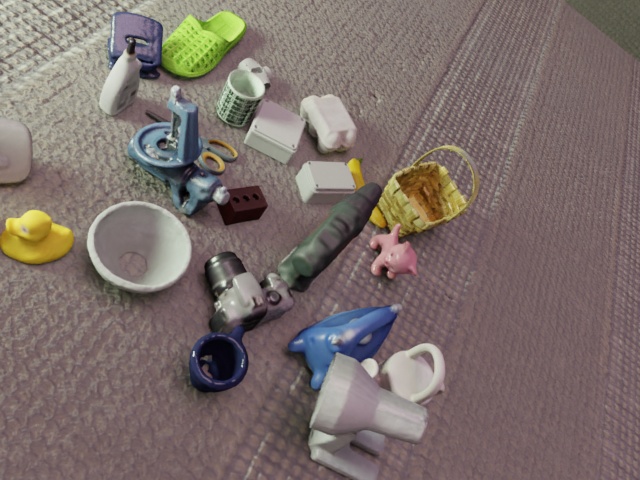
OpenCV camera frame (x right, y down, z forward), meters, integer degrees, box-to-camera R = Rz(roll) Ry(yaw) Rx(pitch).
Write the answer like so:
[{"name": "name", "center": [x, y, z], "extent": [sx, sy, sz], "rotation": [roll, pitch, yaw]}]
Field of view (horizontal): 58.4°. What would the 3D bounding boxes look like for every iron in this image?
[{"name": "iron", "center": [0.076, 0.165, 1.047], "extent": [0.259, 0.141, 0.118], "rotation": [-24, 74, -39]}]

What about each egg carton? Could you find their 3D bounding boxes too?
[{"name": "egg carton", "center": [0.020, -0.274, 1.344], "extent": [0.107, 0.069, 0.150], "rotation": [-15, 69, -36]}]

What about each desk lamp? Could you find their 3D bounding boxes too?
[{"name": "desk lamp", "center": [0.060, 0.286, 0.912], "extent": [0.203, 0.213, 0.118], "rotation": [30, 50, -11]}]

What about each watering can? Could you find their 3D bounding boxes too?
[{"name": "watering can", "center": [0.146, 0.247, 1.001], "extent": [0.173, 0.193, 0.101], "rotation": [-6, 64, -33]}]

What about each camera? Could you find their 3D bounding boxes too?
[{"name": "camera", "center": [-0.132, 0.083, 1.003], "extent": [0.143, 0.100, 0.136], "rotation": [-16, 70, -37]}]

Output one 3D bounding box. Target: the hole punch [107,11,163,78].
[{"name": "hole punch", "center": [-0.376, -0.399, 1.175], "extent": [0.109, 0.091, 0.101], "rotation": [3, 59, -29]}]

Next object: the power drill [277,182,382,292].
[{"name": "power drill", "center": [0.010, 0.004, 1.067], "extent": [0.075, 0.208, 0.230], "rotation": [42, 49, 0]}]

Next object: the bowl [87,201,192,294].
[{"name": "bowl", "center": [-0.304, 0.023, 0.957], "extent": [0.168, 0.074, 0.167], "rotation": [15, 54, -22]}]

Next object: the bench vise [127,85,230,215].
[{"name": "bench vise", "center": [-0.233, -0.162, 1.022], "extent": [0.208, 0.219, 0.121], "rotation": [29, 50, -12]}]

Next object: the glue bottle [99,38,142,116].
[{"name": "glue bottle", "center": [-0.364, -0.310, 1.070], "extent": [0.037, 0.173, 0.078], "rotation": [40, 49, -2]}]

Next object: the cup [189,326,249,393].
[{"name": "cup", "center": [-0.165, 0.195, 0.915], "extent": [0.092, 0.094, 0.118], "rotation": [36, 49, -6]}]

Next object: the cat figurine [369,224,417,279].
[{"name": "cat figurine", "center": [0.162, 0.026, 1.203], "extent": [0.067, 0.117, 0.128], "rotation": [13, 55, -23]}]

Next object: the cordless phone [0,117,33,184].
[{"name": "cordless phone", "center": [-0.521, -0.169, 0.878], "extent": [0.148, 0.184, 0.094], "rotation": [-4, 63, -32]}]

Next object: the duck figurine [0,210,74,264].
[{"name": "duck figurine", "center": [-0.438, -0.013, 0.893], "extent": [0.105, 0.086, 0.077], "rotation": [3, 60, -29]}]
